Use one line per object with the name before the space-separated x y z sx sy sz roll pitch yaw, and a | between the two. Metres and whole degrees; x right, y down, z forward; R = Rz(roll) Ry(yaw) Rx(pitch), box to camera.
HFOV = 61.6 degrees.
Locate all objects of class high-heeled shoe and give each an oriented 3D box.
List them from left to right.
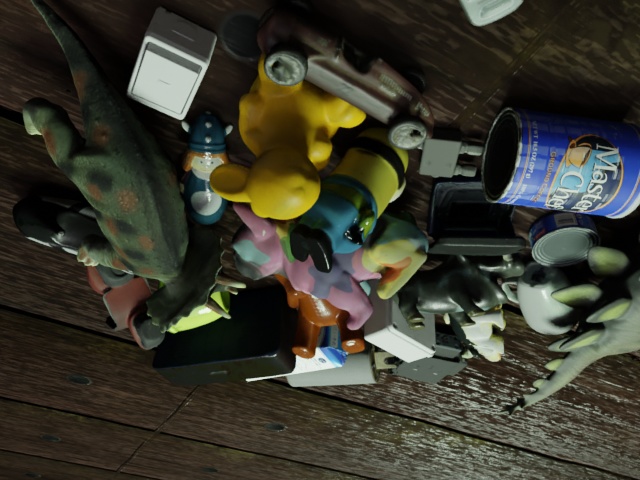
high-heeled shoe | -0.292 -0.011 0.761 0.248 0.086 0.145 13 -175 -42

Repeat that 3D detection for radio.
radio | -0.154 0.161 0.896 0.230 0.131 0.073 -10 139 17

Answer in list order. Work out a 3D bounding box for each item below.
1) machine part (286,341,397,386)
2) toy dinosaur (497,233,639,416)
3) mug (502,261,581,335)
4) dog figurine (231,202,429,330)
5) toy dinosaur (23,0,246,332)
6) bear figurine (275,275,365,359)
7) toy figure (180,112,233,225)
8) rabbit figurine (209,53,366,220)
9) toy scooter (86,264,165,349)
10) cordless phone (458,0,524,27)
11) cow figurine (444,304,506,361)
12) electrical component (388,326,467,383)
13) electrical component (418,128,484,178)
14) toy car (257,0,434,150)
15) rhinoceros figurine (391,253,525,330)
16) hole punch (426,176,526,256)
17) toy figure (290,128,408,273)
machine part | 0.024 0.234 1.010 0.243 0.079 0.079 -8 140 18
toy dinosaur | 0.415 0.094 0.725 0.198 0.105 0.470 13 120 -18
mug | 0.325 0.075 0.800 0.110 0.081 0.107 22 156 45
dog figurine | -0.001 -0.002 0.664 0.219 0.108 0.191 39 107 -10
toy dinosaur | -0.197 -0.046 0.581 0.192 0.131 0.404 23 143 27
bear figurine | -0.013 0.077 0.786 0.120 0.132 0.195 -10 145 17
toy figure | -0.136 -0.083 0.653 0.064 0.058 0.154 -24 150 -29
rabbit figurine | -0.044 -0.089 0.544 0.121 0.173 0.162 29 131 -34
toy scooter | -0.306 0.084 0.827 0.135 0.075 0.183 -16 100 57
cordless phone | 0.075 -0.232 0.427 0.147 0.089 0.184 -21 140 27
cow figurine | 0.260 0.152 0.899 0.098 0.068 0.167 -3 138 17
electrical component | 0.200 0.209 0.986 0.115 0.058 0.134 11 142 -12
electrical component | 0.140 -0.100 0.629 0.094 0.021 0.063 7 143 5
toy car | 0.035 -0.159 0.513 0.202 0.089 0.053 23 140 -21
rhinoceros figurine | 0.195 0.065 0.766 0.190 0.112 0.073 -14 154 7
hole punch | 0.194 -0.026 0.685 0.142 0.092 0.115 -2 169 3
toy figure | 0.038 -0.048 0.583 0.082 0.180 0.089 36 146 9
